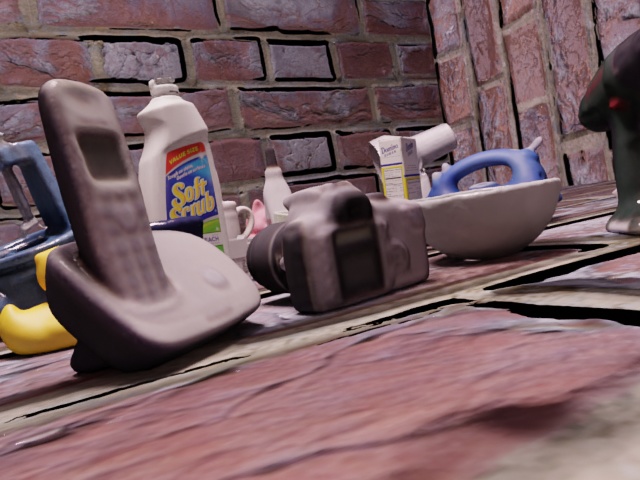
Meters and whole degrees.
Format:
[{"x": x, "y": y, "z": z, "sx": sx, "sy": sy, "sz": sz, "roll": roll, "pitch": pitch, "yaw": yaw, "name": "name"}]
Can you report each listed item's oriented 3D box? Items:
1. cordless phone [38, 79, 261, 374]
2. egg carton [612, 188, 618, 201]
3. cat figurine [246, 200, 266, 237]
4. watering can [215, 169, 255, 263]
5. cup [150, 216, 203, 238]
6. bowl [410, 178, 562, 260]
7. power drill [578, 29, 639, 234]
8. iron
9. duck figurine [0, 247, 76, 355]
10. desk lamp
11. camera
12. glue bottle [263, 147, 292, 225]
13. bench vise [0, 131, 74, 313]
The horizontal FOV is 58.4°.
[{"x": -0.118, "y": -0.014, "z": 0.394, "sx": 0.094, "sy": 0.185, "sz": 0.148, "roll": -8, "pitch": 3, "yaw": 21, "name": "cordless phone"}, {"x": 0.461, "y": -0.068, "z": 0.722, "sx": 0.150, "sy": 0.069, "sz": 0.107, "roll": -9, "pitch": 3, "yaw": -2, "name": "egg carton"}, {"x": -0.123, "y": -0.014, "z": 1.057, "sx": 0.128, "sy": 0.118, "sz": 0.067, "roll": -11, "pitch": 4, "yaw": -30, "name": "cat figurine"}, {"x": -0.186, "y": -0.035, "z": 0.915, "sx": 0.100, "sy": 0.194, "sz": 0.173, "roll": -7, "pitch": 4, "yaw": 33, "name": "watering can"}, {"x": -0.162, "y": 0.031, "z": 0.541, "sx": 0.117, "sy": 0.095, "sz": 0.092, "roll": -9, "pitch": 3, "yaw": 10, "name": "cup"}, {"x": 0.178, "y": -0.019, "z": 0.624, "sx": 0.167, "sy": 0.075, "sz": 0.167, "roll": -9, "pitch": 3, "yaw": 1, "name": "bowl"}, {"x": 0.349, "y": -0.115, "z": 0.621, "sx": 0.075, "sy": 0.208, "sz": 0.230, "roll": -9, "pitch": 3, "yaw": 6, "name": "power drill"}, {"x": 0.280, "y": -0.089, "z": 1.009, "sx": 0.257, "sy": 0.141, "sz": 0.119, "roll": -8, "pitch": 4, "yaw": 28, "name": "iron"}, {"x": -0.226, "y": 0.048, "z": 0.502, "sx": 0.105, "sy": 0.086, "sz": 0.077, "roll": -12, "pitch": 4, "yaw": -38, "name": "duck figurine"}, {"x": 0.213, "y": -0.124, "z": 1.176, "sx": 0.203, "sy": 0.213, "sz": 0.118, "roll": -9, "pitch": 3, "yaw": -2, "name": "desk lamp"}, {"x": 0.005, "y": 0.002, "z": 0.523, "sx": 0.144, "sy": 0.101, "sz": 0.136, "roll": -12, "pitch": 4, "yaw": -40, "name": "camera"}, {"x": -0.054, "y": -0.038, "z": 0.763, "sx": 0.037, "sy": 0.173, "sz": 0.078, "roll": -10, "pitch": 3, "yaw": -19, "name": "glue bottle"}, {"x": -0.314, "y": -0.014, "z": 0.668, "sx": 0.121, "sy": 0.220, "sz": 0.208, "roll": -9, "pitch": 3, "yaw": 13, "name": "bench vise"}]
